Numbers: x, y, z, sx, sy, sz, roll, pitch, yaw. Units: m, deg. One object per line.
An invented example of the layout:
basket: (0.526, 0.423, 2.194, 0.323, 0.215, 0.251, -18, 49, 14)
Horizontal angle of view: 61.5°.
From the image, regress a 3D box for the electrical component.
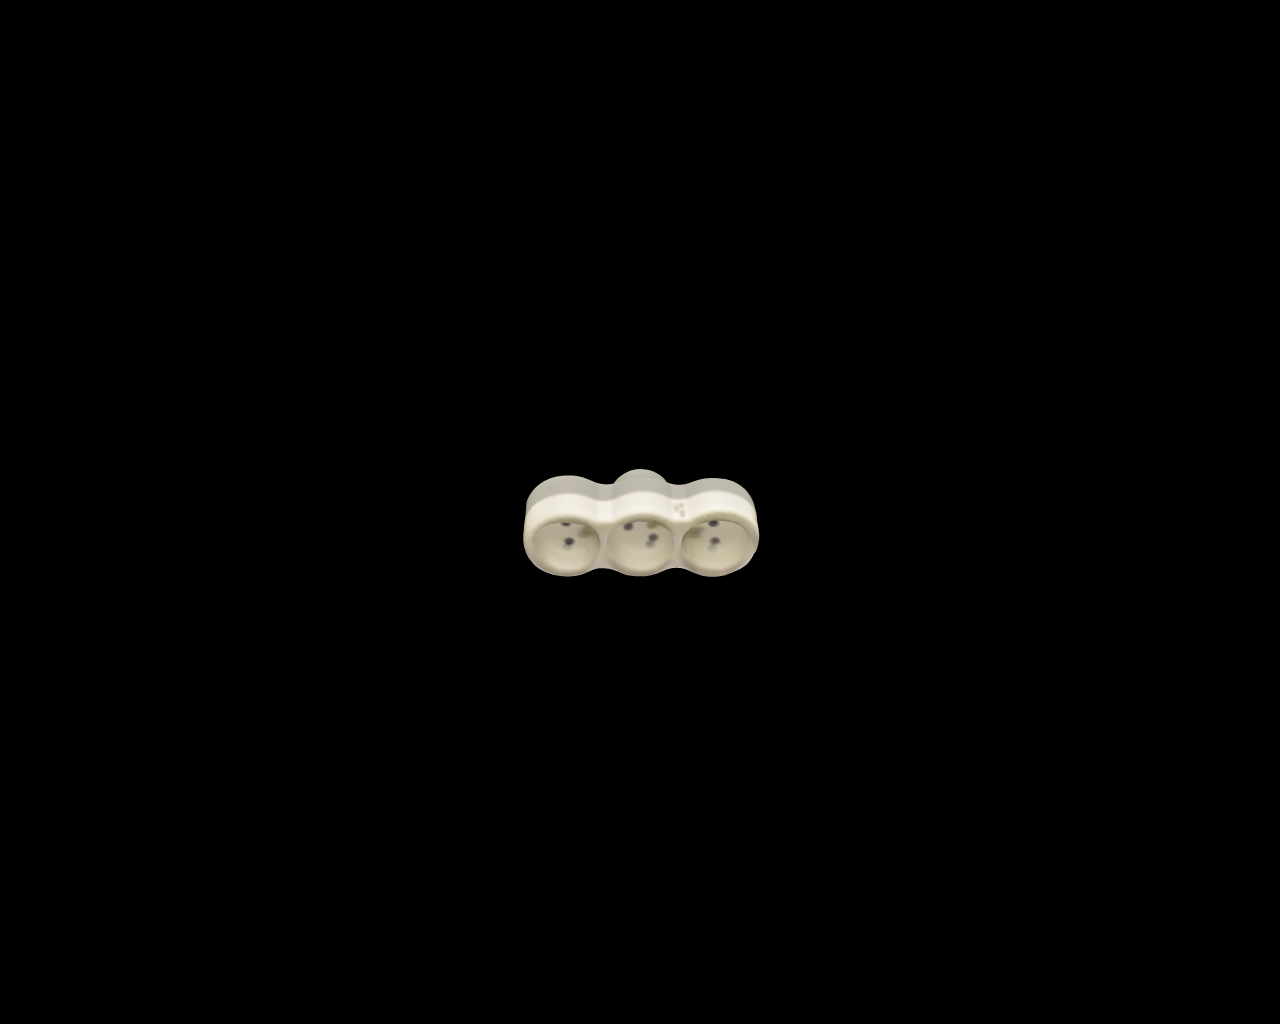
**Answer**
electrical component: (0.001, -0.003, 0.650, 0.138, 0.052, 0.074, 0, 39, 0)
